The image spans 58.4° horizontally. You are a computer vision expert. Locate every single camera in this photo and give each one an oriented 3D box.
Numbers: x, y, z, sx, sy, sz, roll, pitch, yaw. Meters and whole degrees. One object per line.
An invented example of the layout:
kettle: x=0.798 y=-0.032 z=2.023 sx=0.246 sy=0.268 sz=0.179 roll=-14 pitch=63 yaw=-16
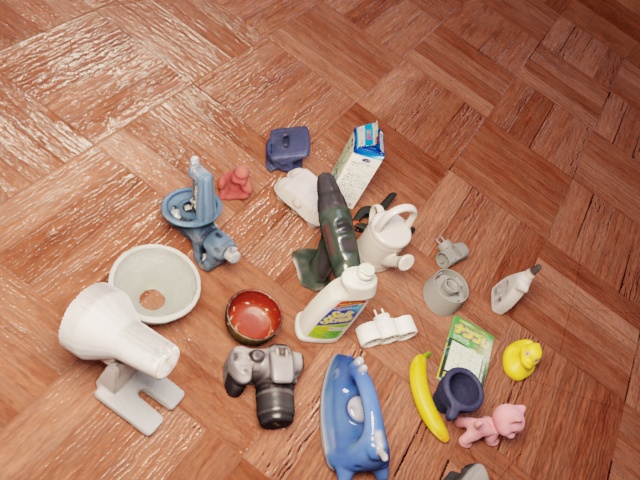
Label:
camera: x=-0.096 y=0.265 z=1.040 sx=0.143 sy=0.100 sz=0.136 roll=6 pitch=55 yaw=-20

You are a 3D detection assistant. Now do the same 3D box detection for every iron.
iron: x=0.071 y=0.307 z=1.058 sx=0.119 sy=0.141 sz=0.258 roll=3 pitch=56 yaw=-21

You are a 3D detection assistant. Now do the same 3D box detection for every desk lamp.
desk lamp: x=-0.310 y=0.189 z=0.928 sx=0.203 sy=0.213 sz=0.118 roll=35 pitch=50 yaw=4

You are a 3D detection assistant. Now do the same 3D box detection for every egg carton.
egg carton: x=-0.032 y=-0.100 z=1.349 sx=0.150 sy=0.069 sz=0.107 roll=40 pitch=51 yaw=7

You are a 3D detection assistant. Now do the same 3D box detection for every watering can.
watering can: x=0.159 y=-0.010 z=1.287 sx=0.101 sy=0.194 sz=0.172 roll=-29 pitch=71 yaw=-36

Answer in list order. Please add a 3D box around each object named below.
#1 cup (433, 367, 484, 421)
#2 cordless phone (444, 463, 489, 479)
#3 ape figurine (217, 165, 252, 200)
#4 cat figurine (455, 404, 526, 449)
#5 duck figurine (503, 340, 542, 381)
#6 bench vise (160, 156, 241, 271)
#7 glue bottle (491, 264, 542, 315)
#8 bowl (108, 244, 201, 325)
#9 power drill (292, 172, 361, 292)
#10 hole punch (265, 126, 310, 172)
cup: x=0.266 y=0.327 z=1.159 sx=0.091 sy=0.095 sz=0.118 roll=34 pitch=50 yaw=3
cordless phone: x=0.277 y=0.457 z=1.012 sx=0.094 sy=0.185 sz=0.148 roll=44 pitch=51 yaw=11
ape figurine: x=-0.185 y=-0.134 z=1.290 sx=0.078 sy=0.092 sz=0.076 roll=33 pitch=50 yaw=2
cat figurine: x=0.354 y=0.369 z=1.152 sx=0.128 sy=0.117 sz=0.067 roll=2 pitch=56 yaw=-22
duck figurine: x=0.470 y=0.262 z=1.300 sx=0.077 sy=0.086 sz=0.105 roll=37 pitch=50 yaw=5
bench vise: x=-0.220 y=-0.056 z=1.137 sx=0.207 sy=0.219 sz=0.122 roll=33 pitch=50 yaw=1
glue bottle: x=0.466 y=0.107 z=1.352 sx=0.037 sy=0.173 sz=0.078 roll=21 pitch=51 yaw=-8
bowl: x=-0.314 y=0.095 z=1.083 sx=0.168 sy=0.074 sz=0.167 roll=12 pitch=53 yaw=-16
power drill: x=0.011 y=0.004 z=1.203 sx=0.076 sy=0.208 sz=0.229 roll=-6 pitch=59 yaw=-27
hole punch: x=-0.080 y=-0.226 z=1.403 sx=0.101 sy=0.091 sz=0.108 roll=9 pitch=54 yaw=-18
